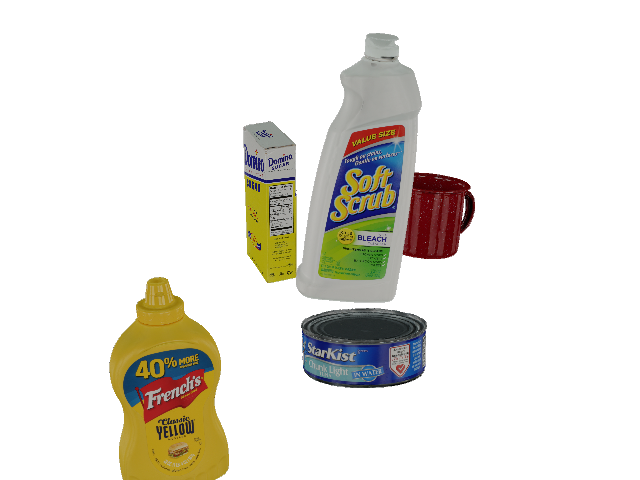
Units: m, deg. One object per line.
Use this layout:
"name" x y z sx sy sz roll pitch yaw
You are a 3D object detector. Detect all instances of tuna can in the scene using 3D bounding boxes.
"tuna can" 0.030 0.073 0.729 0.086 0.034 0.086 -1 10 0

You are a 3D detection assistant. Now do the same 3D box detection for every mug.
"mug" 0.130 -0.029 1.226 0.117 0.081 0.093 -8 20 -36

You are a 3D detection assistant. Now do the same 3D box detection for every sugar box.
"sugar box" -0.062 -0.047 1.301 0.048 0.176 0.093 -11 26 -17

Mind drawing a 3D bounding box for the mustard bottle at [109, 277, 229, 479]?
"mustard bottle" -0.134 0.124 0.934 0.096 0.192 0.058 -8 19 -16

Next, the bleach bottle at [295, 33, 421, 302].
"bleach bottle" 0.037 -0.067 1.000 0.102 0.251 0.068 4 22 -3
